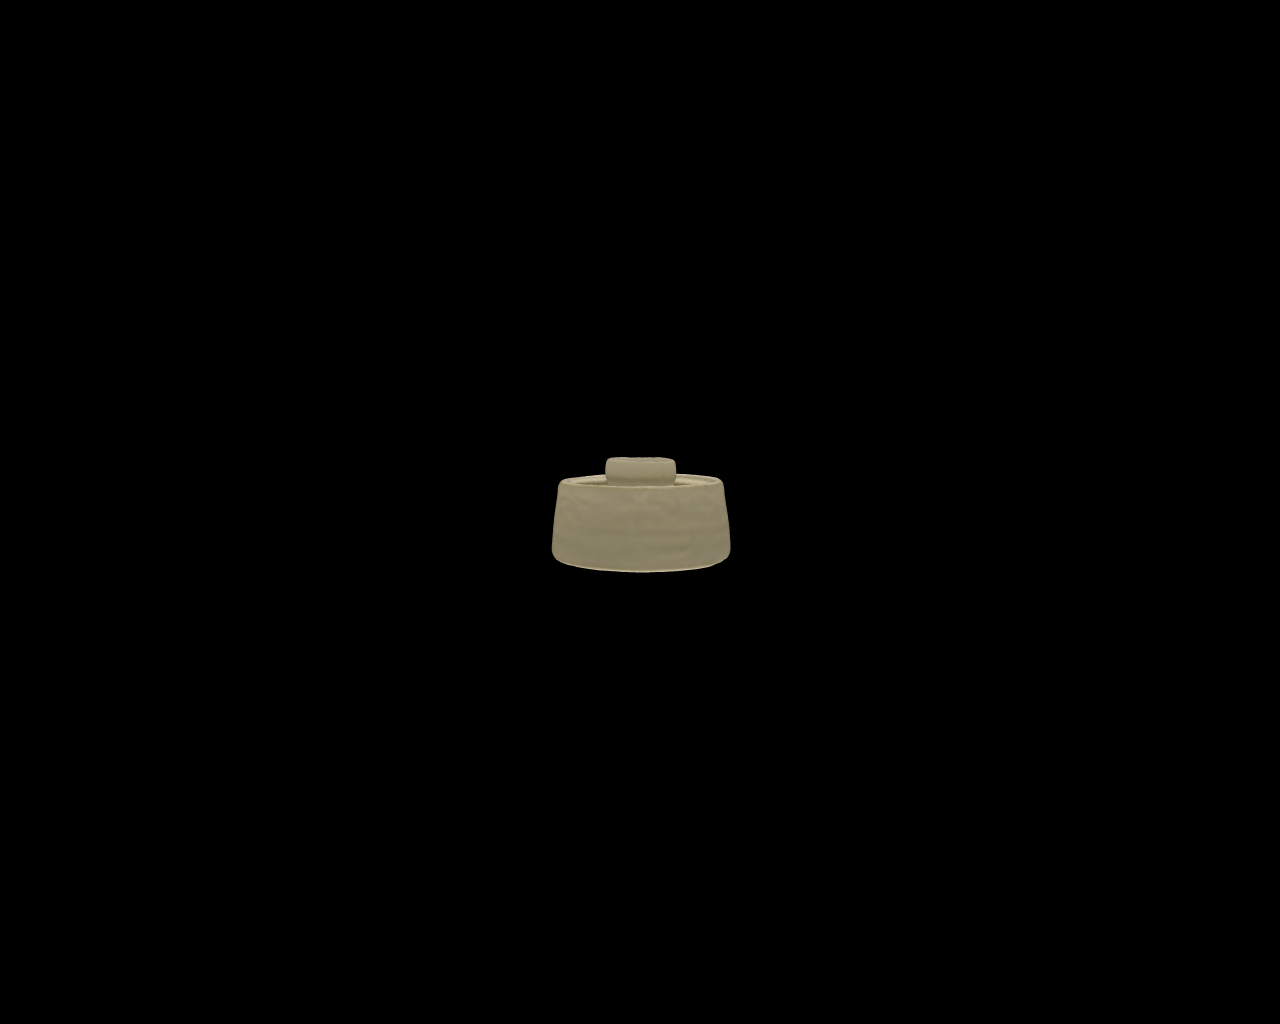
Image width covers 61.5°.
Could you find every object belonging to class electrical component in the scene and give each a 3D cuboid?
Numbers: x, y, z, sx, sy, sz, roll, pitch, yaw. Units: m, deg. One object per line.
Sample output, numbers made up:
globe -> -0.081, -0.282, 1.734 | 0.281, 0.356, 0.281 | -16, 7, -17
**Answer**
electrical component -> 0.001, -0.003, 0.650 | 0.108, 0.060, 0.108 | 0, 7, 0
